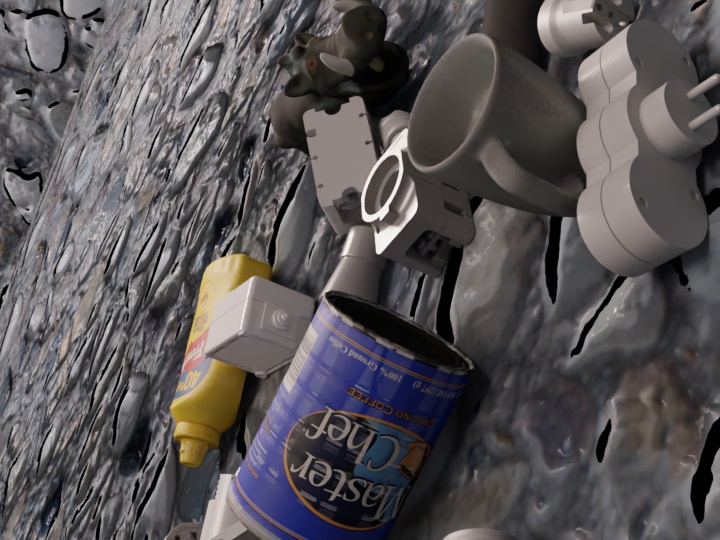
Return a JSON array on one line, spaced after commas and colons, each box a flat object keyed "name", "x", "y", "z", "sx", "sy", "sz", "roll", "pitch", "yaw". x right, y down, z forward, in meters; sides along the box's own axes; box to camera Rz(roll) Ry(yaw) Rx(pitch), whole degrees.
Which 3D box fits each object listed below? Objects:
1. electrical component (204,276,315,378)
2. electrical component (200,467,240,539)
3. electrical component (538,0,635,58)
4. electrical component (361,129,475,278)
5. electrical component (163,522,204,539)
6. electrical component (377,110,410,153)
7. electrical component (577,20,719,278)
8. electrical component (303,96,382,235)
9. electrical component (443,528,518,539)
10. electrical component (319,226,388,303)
[{"name": "electrical component", "x": -0.082, "y": 0.044, "z": 0.911, "sx": 0.096, "sy": 0.062, "sz": 0.061, "roll": -32, "pitch": 42, "yaw": 53}, {"name": "electrical component", "x": -0.099, "y": 0.195, "z": 0.840, "sx": 0.043, "sy": 0.043, "sz": 0.081, "roll": -29, "pitch": 44, "yaw": 55}, {"name": "electrical component", "x": 0.138, "y": -0.152, "z": 0.653, "sx": 0.046, "sy": 0.040, "sz": 0.040, "roll": 5, "pitch": 74, "yaw": 59}, {"name": "electrical component", "x": 0.038, "y": -0.049, "z": 0.749, "sx": 0.050, "sy": 0.056, "sz": 0.089, "roll": -49, "pitch": 30, "yaw": 35}, {"name": "electrical component", "x": -0.144, "y": 0.241, "z": 0.882, "sx": 0.047, "sy": 0.055, "sz": 0.055, "roll": -46, "pitch": 32, "yaw": 47}, {"name": "electrical component", "x": 0.035, "y": -0.096, "z": 0.823, "sx": 0.035, "sy": 0.035, "sz": 0.061, "roll": -58, "pitch": 28, "yaw": 21}, {"name": "electrical component", "x": 0.152, "y": -0.070, "z": 0.536, "sx": 0.074, "sy": 0.052, "sz": 0.138, "roll": -36, "pitch": 39, "yaw": 49}, {"name": "electrical component", "x": -0.008, "y": -0.079, "z": 0.842, "sx": 0.050, "sy": 0.055, "sz": 0.089, "roll": -15, "pitch": 62, "yaw": 8}, {"name": "electrical component", "x": 0.061, "y": 0.162, "z": 0.534, "sx": 0.045, "sy": 0.045, "sz": 0.055, "roll": -43, "pitch": 33, "yaw": 43}, {"name": "electrical component", "x": 0.000, "y": 0.000, "z": 0.807, "sx": 0.044, "sy": 0.044, "sz": 0.065, "roll": -18, "pitch": 49, "yaw": 60}]
